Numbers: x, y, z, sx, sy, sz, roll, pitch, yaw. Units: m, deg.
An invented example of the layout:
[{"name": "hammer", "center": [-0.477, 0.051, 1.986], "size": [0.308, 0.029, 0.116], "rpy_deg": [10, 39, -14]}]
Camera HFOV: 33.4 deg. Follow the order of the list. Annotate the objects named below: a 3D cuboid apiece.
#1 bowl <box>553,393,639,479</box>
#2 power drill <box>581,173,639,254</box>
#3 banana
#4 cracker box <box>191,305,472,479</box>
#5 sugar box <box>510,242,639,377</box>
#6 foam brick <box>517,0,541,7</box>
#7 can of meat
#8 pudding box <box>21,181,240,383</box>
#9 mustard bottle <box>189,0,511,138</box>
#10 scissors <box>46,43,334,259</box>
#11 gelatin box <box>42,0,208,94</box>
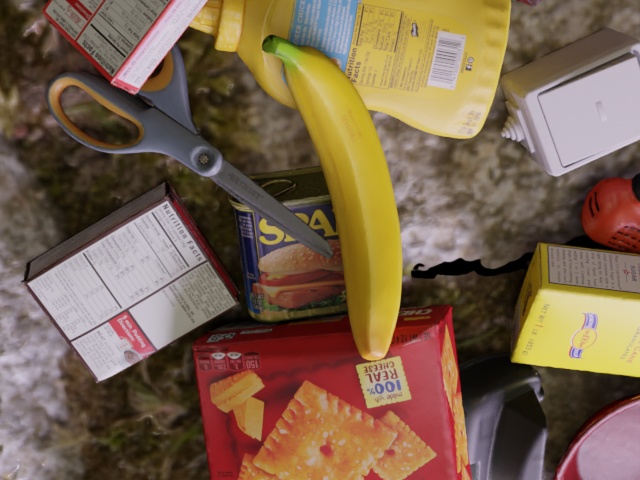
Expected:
[{"name": "bowl", "center": [0.240, 0.171, 0.786], "size": [0.162, 0.055, 0.162], "rpy_deg": [-2, 109, -5]}, {"name": "power drill", "center": [0.290, -0.032, 0.679], "size": [0.184, 0.057, 0.188], "rpy_deg": [18, 136, -18]}, {"name": "banana", "center": [0.014, -0.030, 0.621], "size": [0.069, 0.037, 0.198], "rpy_deg": [-33, 110, -43]}, {"name": "cracker box", "center": [0.014, 0.157, 0.692], "size": [0.164, 0.072, 0.214], "rpy_deg": [-6, 96, 17]}, {"name": "sugar box", "center": [0.223, 0.054, 0.714], "size": [0.176, 0.048, 0.093], "rpy_deg": [8, 143, 2]}, {"name": "foam brick", "center": [0.117, -0.189, 0.641], "size": [0.053, 0.051, 0.078], "rpy_deg": [-42, 110, 8]}, {"name": "can of meat", "center": [-0.005, 0.001, 0.693], "size": [0.102, 0.057, 0.084], "rpy_deg": [-8, 113, -5]}, {"name": "pudding box", "center": [-0.122, 0.028, 0.697], "size": [0.113, 0.039, 0.090], "rpy_deg": [-30, 110, 2]}, {"name": "mustard bottle", "center": [0.013, -0.123, 0.647], "size": [0.191, 0.058, 0.096], "rpy_deg": [8, 108, -11]}, {"name": "scissors", "center": [-0.068, -0.069, 0.644], "size": [0.202, 0.016, 0.096], "rpy_deg": [22, 95, 7]}, {"name": "gelatin box", "center": [-0.110, -0.142, 0.620], "size": [0.073, 0.030, 0.089], "rpy_deg": [44, 102, 22]}]
